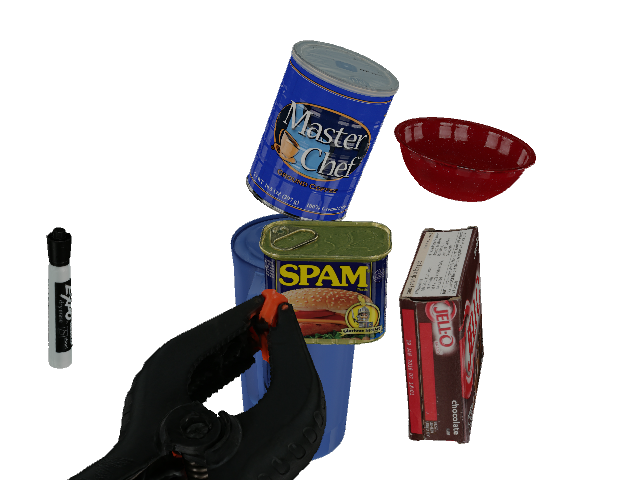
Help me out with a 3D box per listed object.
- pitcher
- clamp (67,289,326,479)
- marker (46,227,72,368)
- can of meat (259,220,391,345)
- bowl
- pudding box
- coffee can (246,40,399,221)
[{"bbox_3d":[-0.029,0.107,1.088,0.149,0.243,0.145,-10,29,-22],"label":"pitcher"},{"bbox_3d":[-0.038,0.088,0.394,0.120,0.039,0.171,24,49,17],"label":"clamp"},{"bbox_3d":[-0.206,0.046,0.844,0.020,0.121,0.020,5,26,-3],"label":"marker"},{"bbox_3d":[0.004,0.034,0.844,0.102,0.084,0.057,1,29,2],"label":"can of meat"},{"bbox_3d":[0.158,-0.087,1.209,0.162,0.055,0.162,8,26,-4],"label":"bowl"},{"bbox_3d":[0.073,0.052,0.627,0.039,0.090,0.113,0,21,11],"label":"pudding box"},{"bbox_3d":[0.000,-0.101,0.994,0.102,0.140,0.103,18,26,-9],"label":"coffee can"}]
